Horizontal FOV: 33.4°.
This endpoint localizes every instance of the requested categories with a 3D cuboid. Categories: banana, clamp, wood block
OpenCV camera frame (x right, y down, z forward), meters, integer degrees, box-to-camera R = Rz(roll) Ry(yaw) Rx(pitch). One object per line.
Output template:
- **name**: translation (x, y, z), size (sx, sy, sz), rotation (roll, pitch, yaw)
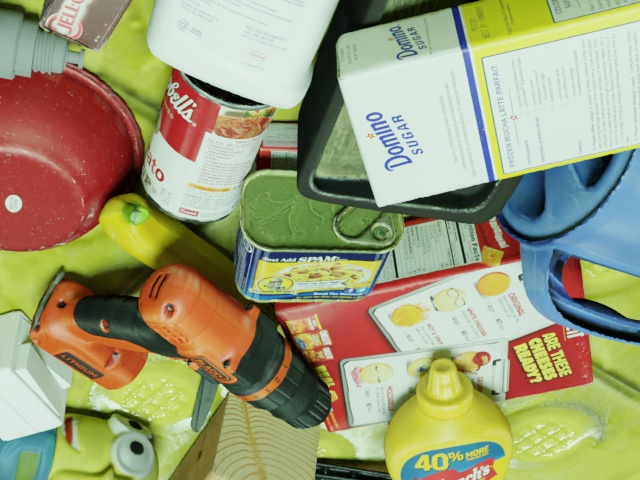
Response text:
- **banana**: translation (-0.094, 0.013, 0.732), size (0.037, 0.070, 0.197), rotation (-49, 145, 0)
- **clamp**: translation (0.079, 0.229, 0.974), size (0.209, 0.036, 0.165), rotation (14, 172, -37)
- **wood block**: translation (-0.087, 0.238, 0.951), size (0.090, 0.090, 0.206), rotation (23, 131, -13)

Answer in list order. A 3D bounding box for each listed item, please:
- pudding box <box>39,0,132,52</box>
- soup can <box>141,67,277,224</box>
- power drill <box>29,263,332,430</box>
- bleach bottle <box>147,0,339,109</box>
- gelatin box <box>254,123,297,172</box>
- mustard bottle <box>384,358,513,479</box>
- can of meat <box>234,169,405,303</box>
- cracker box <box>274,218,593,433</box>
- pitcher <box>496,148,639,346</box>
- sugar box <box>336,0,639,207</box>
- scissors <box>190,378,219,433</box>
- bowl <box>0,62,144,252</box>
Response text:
- **pudding box**: translation (-0.101, -0.166, 0.543), size (0.039, 0.090, 0.114), rotation (23, 129, -28)
- **soup can**: translation (-0.068, -0.068, 0.662), size (0.068, 0.068, 0.102), rotation (12, 134, -16)
- **power drill**: translation (-0.102, 0.078, 0.764), size (0.188, 0.057, 0.184), rotation (-3, 144, 39)
- **bleach bottle**: translation (-0.007, -0.190, 0.543), size (0.102, 0.068, 0.251), rotation (20, 130, -13)
- **gelatin box**: translation (0.000, -0.043, 0.719), size (0.089, 0.030, 0.073), rotation (0, 136, -6)
- **mustard bottle**: translation (0.098, 0.166, 0.806), size (0.096, 0.058, 0.191), rotation (-9, 124, -1)
- **can of meat**: translation (-0.004, 0.001, 0.690), size (0.102, 0.057, 0.084), rotation (1, 152, -9)
- **cracker box**: translation (0.087, 0.058, 0.800), size (0.214, 0.072, 0.164), rotation (-13, 136, 8)
- **pitcher**: translation (0.236, -0.017, 0.688), size (0.242, 0.145, 0.149), rotation (20, 129, -26)
- **sugar box**: translation (0.103, -0.079, 0.546), size (0.176, 0.048, 0.093), rotation (-10, 134, 10)
- **scissors**: translation (-0.099, 0.090, 0.859), size (0.096, 0.016, 0.202), rotation (21, 130, -22)
- **bowl**: translation (-0.196, -0.043, 0.688), size (0.162, 0.055, 0.162), rotation (-2, 136, -2)
